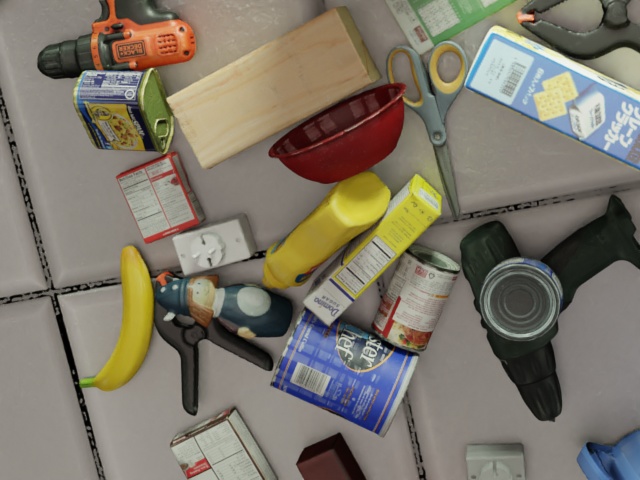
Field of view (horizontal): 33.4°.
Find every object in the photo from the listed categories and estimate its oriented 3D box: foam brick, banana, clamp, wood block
[{"bbox_3d":[0.016,0.278,1.260,0.051,0.053,0.078,-27,95,14],"label":"foam brick"},{"bbox_3d":[-0.233,0.107,1.276,0.069,0.037,0.198,22,105,3],"label":"banana"},{"bbox_3d":[0.311,-0.246,1.101,0.210,0.036,0.164,5,102,10],"label":"clamp"},{"bbox_3d":[-0.150,0.120,1.260,0.120,0.039,0.171,-40,88,0],"label":"clamp"},{"bbox_3d":[-0.048,-0.165,1.156,0.206,0.090,0.090,-26,97,14],"label":"wood block"}]

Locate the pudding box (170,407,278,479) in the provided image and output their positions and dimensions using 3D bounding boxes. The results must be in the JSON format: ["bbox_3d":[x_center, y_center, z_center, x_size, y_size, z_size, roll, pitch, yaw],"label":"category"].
[{"bbox_3d":[-0.116,0.272,1.290,0.090,0.039,0.113,-28,98,14],"label":"pudding box"}]

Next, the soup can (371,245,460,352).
[{"bbox_3d":[0.107,0.064,1.189,0.068,0.068,0.102,23,105,4],"label":"soup can"}]

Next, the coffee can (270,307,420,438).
[{"bbox_3d":[0.028,0.147,1.203,0.140,0.102,0.103,24,105,5],"label":"coffee can"}]

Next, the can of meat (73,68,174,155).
[{"bbox_3d":[-0.218,-0.143,1.191,0.084,0.057,0.102,3,145,12],"label":"can of meat"}]

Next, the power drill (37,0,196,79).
[{"bbox_3d":[-0.240,-0.276,1.186,0.184,0.057,0.187,-7,104,8],"label":"power drill"}]

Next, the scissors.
[{"bbox_3d":[0.142,-0.128,1.163,0.096,0.016,0.201,-27,102,17],"label":"scissors"}]

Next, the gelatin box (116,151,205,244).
[{"bbox_3d":[-0.184,-0.049,1.238,0.073,0.030,0.089,-21,98,15],"label":"gelatin box"}]

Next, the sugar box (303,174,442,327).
[{"bbox_3d":[0.059,0.011,1.173,0.048,0.093,0.176,40,106,-4],"label":"sugar box"}]

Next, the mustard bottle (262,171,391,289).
[{"bbox_3d":[-0.007,0.002,1.175,0.058,0.096,0.192,48,132,-1],"label":"mustard bottle"}]

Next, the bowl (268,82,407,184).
[{"bbox_3d":[0.028,-0.105,1.123,0.162,0.162,0.055,-23,107,14],"label":"bowl"}]

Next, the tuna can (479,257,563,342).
[{"bbox_3d":[0.210,0.062,1.118,0.086,0.033,0.086,3,101,15],"label":"tuna can"}]

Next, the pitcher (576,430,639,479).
[{"bbox_3d":[0.364,0.286,1.099,0.149,0.242,0.145,-17,96,7],"label":"pitcher"}]
